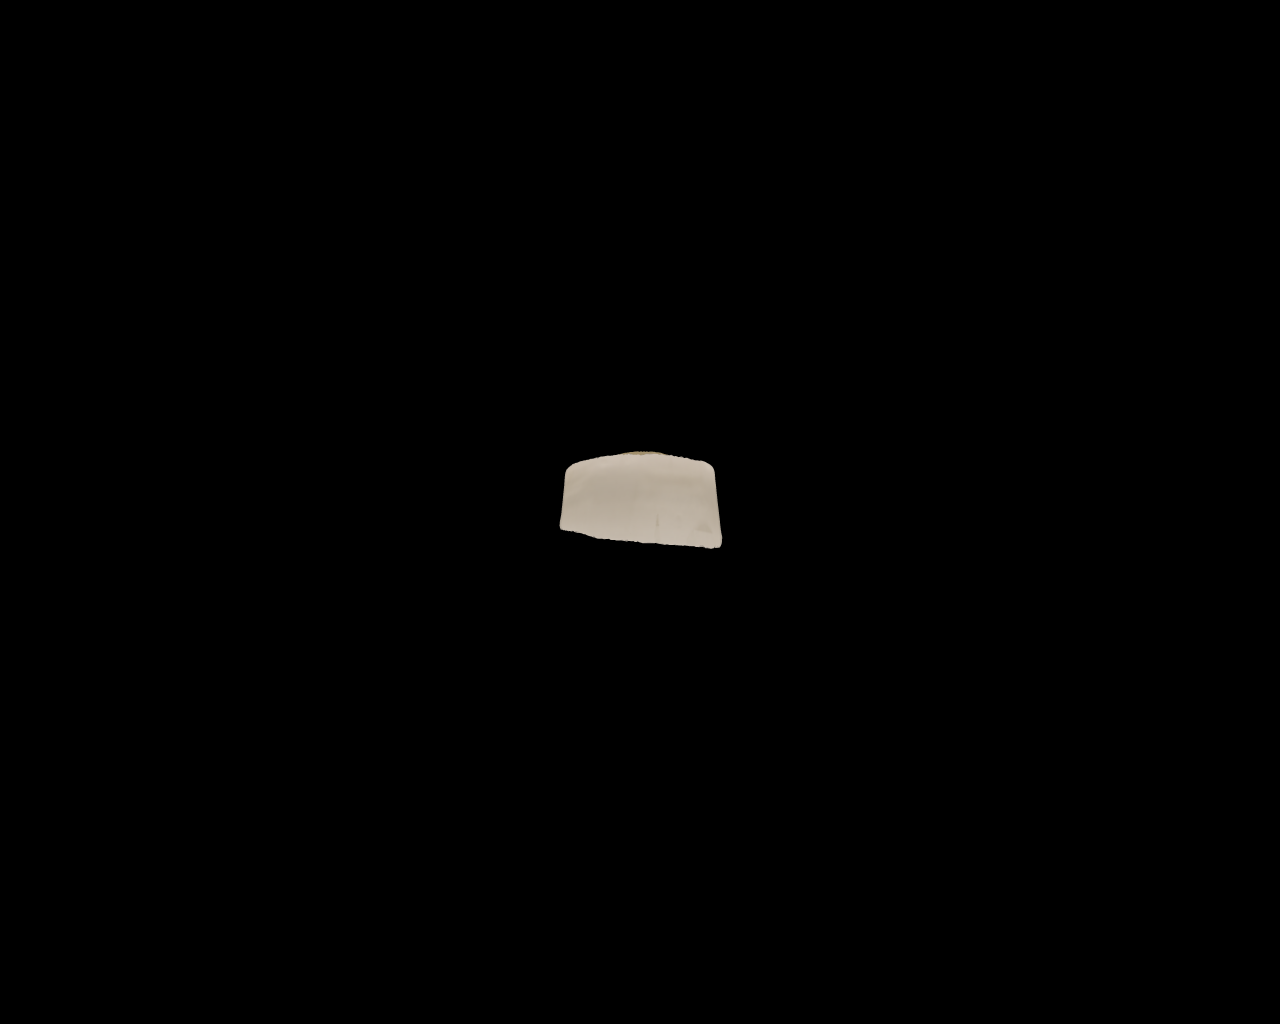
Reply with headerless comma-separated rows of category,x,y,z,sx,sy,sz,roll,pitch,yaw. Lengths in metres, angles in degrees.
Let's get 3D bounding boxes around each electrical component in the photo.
electrical component,0.001,-0.003,0.650,0.099,0.064,0.099,0,-9,0
